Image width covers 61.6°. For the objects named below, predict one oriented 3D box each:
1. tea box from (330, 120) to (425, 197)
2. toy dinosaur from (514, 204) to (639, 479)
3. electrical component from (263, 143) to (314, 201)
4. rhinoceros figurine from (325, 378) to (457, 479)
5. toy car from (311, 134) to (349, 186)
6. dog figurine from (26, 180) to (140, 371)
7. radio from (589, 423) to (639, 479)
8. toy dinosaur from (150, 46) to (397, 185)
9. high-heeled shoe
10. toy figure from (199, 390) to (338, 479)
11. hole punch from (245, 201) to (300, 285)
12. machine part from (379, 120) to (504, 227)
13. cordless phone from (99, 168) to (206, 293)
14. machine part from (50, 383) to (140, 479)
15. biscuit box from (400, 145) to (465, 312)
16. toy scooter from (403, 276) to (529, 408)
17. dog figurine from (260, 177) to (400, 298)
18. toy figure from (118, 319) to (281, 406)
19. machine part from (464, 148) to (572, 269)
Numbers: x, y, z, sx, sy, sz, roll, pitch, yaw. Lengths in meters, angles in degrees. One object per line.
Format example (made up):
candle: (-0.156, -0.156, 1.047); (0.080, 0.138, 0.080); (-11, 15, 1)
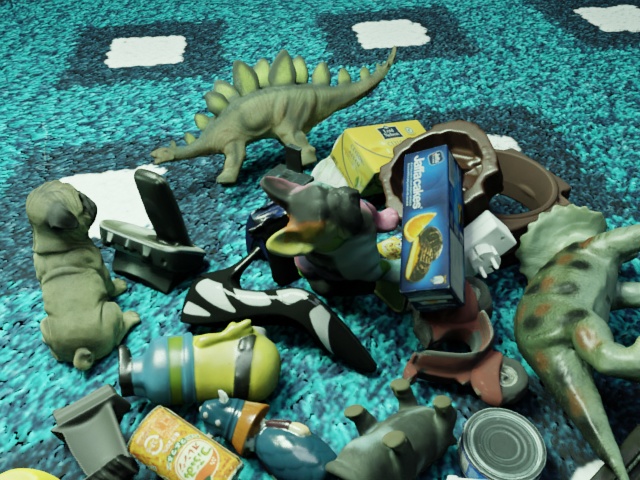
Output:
tea box: (0.115, -0.138, 0.896); (0.169, 0.068, 0.098); (-17, 65, -35)
toy dinosaur: (0.295, 0.083, 0.619); (0.192, 0.131, 0.405); (-12, 27, 47)
electrical component: (-0.048, -0.089, 0.852); (0.075, 0.119, 0.048); (25, 47, 24)
rhinoceros figurine: (0.059, 0.215, 0.517); (0.073, 0.112, 0.190); (15, 29, 41)
toy car: (0.045, -0.133, 0.948); (0.074, 0.056, 0.202); (15, 43, 18)
dog figurine: (-0.307, 0.043, 0.655); (0.121, 0.190, 0.172); (-21, 46, -21)
radio: (0.320, 0.249, 0.488); (0.229, 0.073, 0.131); (-28, 47, -27)
toy dinosaur: (-0.063, -0.220, 0.929); (0.471, 0.198, 0.105); (-19, 14, -17)
high-heeled shoe: (-0.061, 0.116, 0.670); (0.249, 0.086, 0.145); (41, 86, 20)
toy figure: (-0.056, 0.208, 0.557); (0.155, 0.057, 0.064); (23, 70, 21)
hole punch: (-0.049, -0.016, 0.779); (0.142, 0.115, 0.092); (-23, 38, -24)
machine part: (0.172, -0.087, 0.767); (0.179, 0.056, 0.179); (-17, 51, 23)
cordless phone: (-0.246, -0.027, 0.739); (0.147, 0.184, 0.089); (19, 49, 21)
machine part: (-0.237, 0.208, 0.573); (0.084, 0.039, 0.139); (-19, 32, -26)
biscuit box: (0.139, -0.018, 0.659); (0.063, 0.059, 0.203); (-11, 56, 28)
toy scooter: (0.154, 0.119, 0.645); (0.135, 0.075, 0.184); (-7, 46, -6)
dog figurine: (-0.001, -0.002, 0.642); (0.192, 0.219, 0.108); (-20, 65, 38)
toy figure: (-0.135, 0.148, 0.611); (0.180, 0.082, 0.089); (-5, 71, -16)
machine part: (0.265, -0.061, 0.838); (0.201, 0.087, 0.201); (-18, 43, -20)
